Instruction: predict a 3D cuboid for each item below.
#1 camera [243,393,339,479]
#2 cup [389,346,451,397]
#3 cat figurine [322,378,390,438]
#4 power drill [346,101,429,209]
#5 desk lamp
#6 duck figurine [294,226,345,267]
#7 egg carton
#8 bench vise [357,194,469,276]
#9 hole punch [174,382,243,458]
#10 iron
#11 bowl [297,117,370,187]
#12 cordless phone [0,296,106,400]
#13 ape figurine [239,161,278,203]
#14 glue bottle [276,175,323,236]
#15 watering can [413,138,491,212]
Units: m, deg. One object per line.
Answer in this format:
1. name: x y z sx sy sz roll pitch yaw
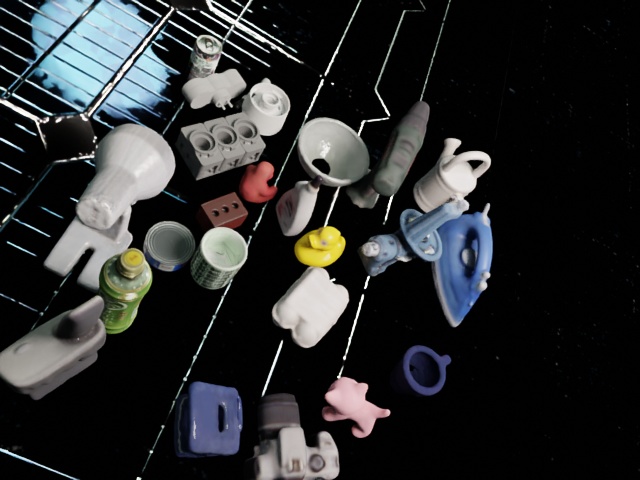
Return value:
1. camera: -0.045 0.317 0.917 0.143 0.100 0.137 6 61 -25
2. cup: 0.183 0.250 1.077 0.118 0.094 0.091 -15 72 -33
3. cat figurine: 0.059 0.280 0.982 0.128 0.117 0.067 28 54 -11
4. power drill: 0.143 -0.166 1.213 0.076 0.208 0.230 30 54 -10
5. desk lamp: -0.328 -0.053 0.900 0.118 0.213 0.203 28 54 -12
6. duck figurine: 0.010 0.004 1.127 0.105 0.086 0.077 -8 68 -31
7. egg carton: -0.016 0.123 1.058 0.107 0.069 0.150 42 53 -1
8. bench vise: 0.190 -0.001 1.141 0.208 0.219 0.121 -35 83 -37
9. hole punch: -0.166 0.276 0.882 0.101 0.091 0.108 7 61 -24
10. iron: 0.325 0.048 1.234 0.119 0.141 0.258 17 57 -18
11. bowl: 0.019 -0.177 1.238 0.168 0.074 0.167 13 59 -21
12. cordless phone: -0.368 0.137 0.792 0.094 0.184 0.148 47 53 3
13. ape figurine: -0.117 -0.119 1.124 0.076 0.092 0.078 -22 75 -35
14. glue bottle: -0.035 -0.076 1.093 0.037 0.173 0.078 -10 69 -31
15. watering can: 0.301 -0.149 1.296 0.101 0.193 0.173 -13 70 -32
